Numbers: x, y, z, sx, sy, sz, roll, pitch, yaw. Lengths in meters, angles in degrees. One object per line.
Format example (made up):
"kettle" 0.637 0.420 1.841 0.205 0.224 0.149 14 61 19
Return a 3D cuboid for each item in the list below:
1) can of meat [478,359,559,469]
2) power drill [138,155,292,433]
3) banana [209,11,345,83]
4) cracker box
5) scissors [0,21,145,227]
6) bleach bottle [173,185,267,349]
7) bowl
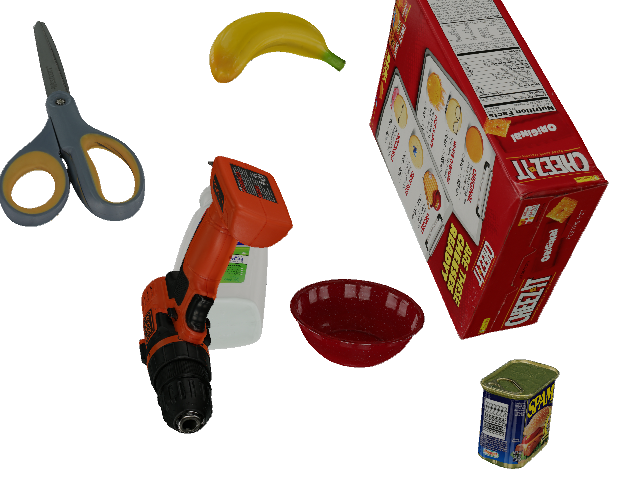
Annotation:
"can of meat" 0.207 0.182 1.121 0.058 0.084 0.101 13 17 32
"power drill" -0.091 0.040 0.869 0.057 0.188 0.184 19 25 -27
"banana" -0.048 -0.181 0.981 0.070 0.037 0.197 42 32 20
"cracker box" 0.109 -0.065 0.761 0.072 0.214 0.164 -11 -35 -15
"scissors" -0.182 -0.075 0.689 0.096 0.016 0.202 -25 53 -24
"bleach bottle" -0.107 0.008 1.126 0.102 0.068 0.251 -3 37 0
"bowl" 0.042 0.106 1.283 0.162 0.055 0.162 4 25 -2
